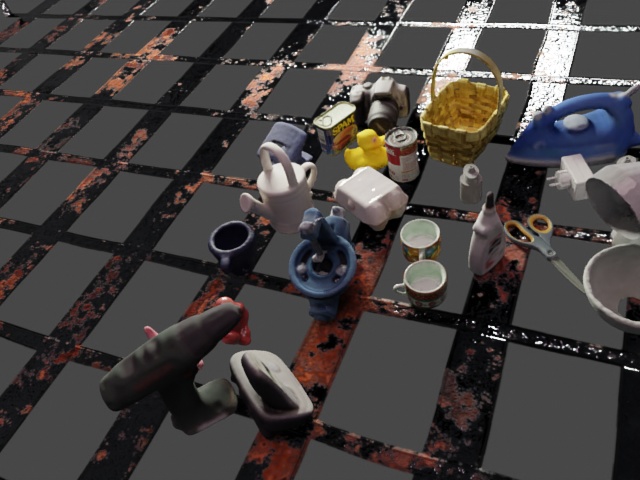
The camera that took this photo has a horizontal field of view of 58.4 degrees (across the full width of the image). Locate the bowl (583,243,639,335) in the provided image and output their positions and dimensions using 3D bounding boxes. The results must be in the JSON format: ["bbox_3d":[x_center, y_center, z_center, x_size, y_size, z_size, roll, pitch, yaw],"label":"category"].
[{"bbox_3d":[0.500,0.090,0.903,0.167,0.075,0.167,-7,46,8],"label":"bowl"}]

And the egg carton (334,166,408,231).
[{"bbox_3d":[0.101,-0.086,1.171,0.107,0.069,0.149,-36,49,-19],"label":"egg carton"}]

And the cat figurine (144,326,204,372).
[{"bbox_3d":[-0.252,0.187,0.970,0.127,0.118,0.067,27,59,33],"label":"cat figurine"}]

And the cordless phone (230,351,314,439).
[{"bbox_3d":[-0.089,0.202,0.868,0.094,0.185,0.147,-33,48,-16],"label":"cordless phone"}]

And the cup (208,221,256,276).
[{"bbox_3d":[-0.162,0.035,1.106,0.091,0.095,0.117,-4,47,10],"label":"cup"}]

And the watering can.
[{"bbox_3d":[-0.079,-0.106,1.148,0.100,0.194,0.173,15,53,26],"label":"watering can"}]

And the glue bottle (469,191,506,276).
[{"bbox_3d":[0.289,-0.017,0.987,0.037,0.173,0.078,31,61,35],"label":"glue bottle"}]

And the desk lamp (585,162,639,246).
[{"bbox_3d":[0.539,-0.059,0.936,0.203,0.214,0.117,-25,47,-9],"label":"desk lamp"}]

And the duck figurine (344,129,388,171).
[{"bbox_3d":[0.103,-0.205,1.271,0.104,0.086,0.077,-5,47,9],"label":"duck figurine"}]

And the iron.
[{"bbox_3d":[0.509,-0.233,1.156,0.258,0.142,0.118,-8,46,6],"label":"iron"}]

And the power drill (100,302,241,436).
[{"bbox_3d":[-0.202,0.206,0.876,0.230,0.209,0.075,-26,47,-11],"label":"power drill"}]

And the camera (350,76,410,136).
[{"bbox_3d":[0.135,-0.314,1.354,0.143,0.101,0.137,2,48,16],"label":"camera"}]

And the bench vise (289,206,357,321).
[{"bbox_3d":[-0.003,0.006,1.006,0.121,0.220,0.207,-11,46,4],"label":"bench vise"}]

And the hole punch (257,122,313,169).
[{"bbox_3d":[-0.083,-0.205,1.313,0.108,0.091,0.101,28,59,33],"label":"hole punch"}]

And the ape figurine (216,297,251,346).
[{"bbox_3d":[-0.159,0.137,1.011,0.076,0.092,0.078,14,53,26],"label":"ape figurine"}]
